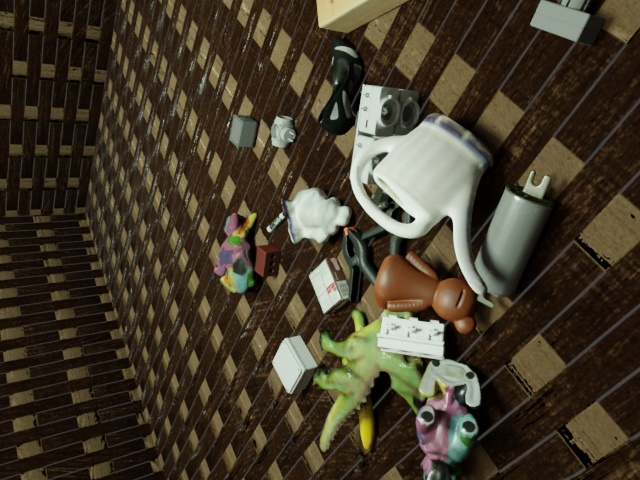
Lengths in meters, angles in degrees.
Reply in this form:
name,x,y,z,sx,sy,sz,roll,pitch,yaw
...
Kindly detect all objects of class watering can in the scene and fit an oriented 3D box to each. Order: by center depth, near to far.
name,x,y,z,sx,sy,sz,roll,pitch,yaw
watering can,0.205,-0.083,0.873,0.224,0.102,0.353,-45,57,-1

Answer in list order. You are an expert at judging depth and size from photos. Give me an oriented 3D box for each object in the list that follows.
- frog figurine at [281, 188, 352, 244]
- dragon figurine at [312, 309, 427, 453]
name,x,y,z,sx,sy,sz,roll,pitch,yaw
frog figurine,0.004,-0.062,1.238,0.159,0.121,0.139,-13,72,17
dragon figurine,0.115,0.290,1.085,0.243,0.122,0.409,10,96,42
